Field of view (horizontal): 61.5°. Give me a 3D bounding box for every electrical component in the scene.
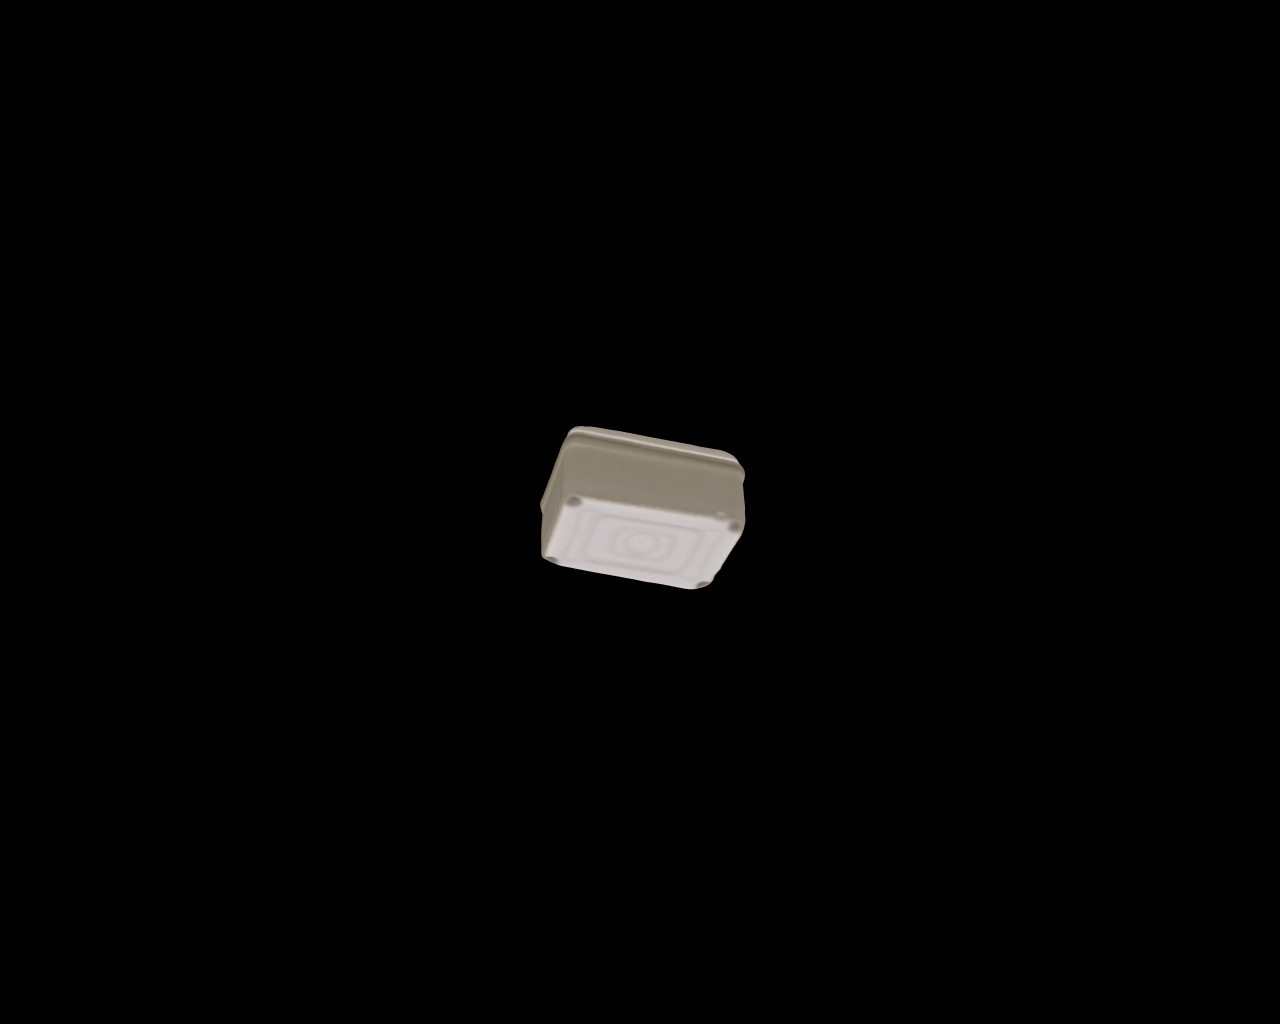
[{"bbox_3d":[0.001,-0.003,0.650,0.113,0.057,0.078,11,-39,-13],"label":"electrical component"}]
